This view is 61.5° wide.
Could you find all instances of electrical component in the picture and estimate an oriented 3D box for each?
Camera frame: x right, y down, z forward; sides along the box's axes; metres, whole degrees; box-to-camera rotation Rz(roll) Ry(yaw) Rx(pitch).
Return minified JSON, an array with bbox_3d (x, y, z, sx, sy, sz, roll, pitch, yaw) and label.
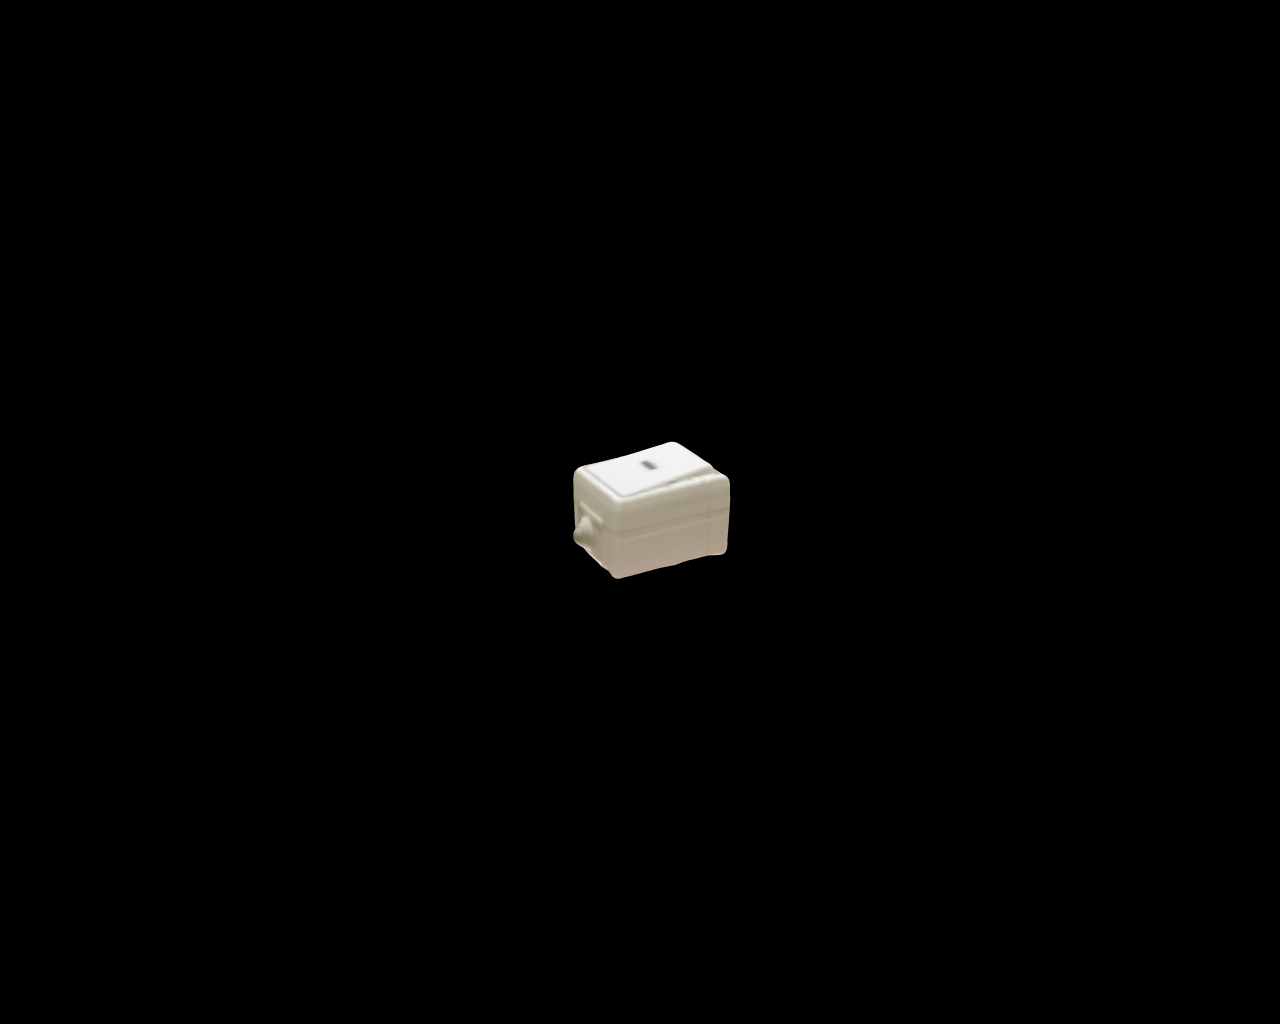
[{"bbox_3d":[0.001,-0.003,0.650,0.096,0.061,0.062,-12,28,-25],"label":"electrical component"}]
